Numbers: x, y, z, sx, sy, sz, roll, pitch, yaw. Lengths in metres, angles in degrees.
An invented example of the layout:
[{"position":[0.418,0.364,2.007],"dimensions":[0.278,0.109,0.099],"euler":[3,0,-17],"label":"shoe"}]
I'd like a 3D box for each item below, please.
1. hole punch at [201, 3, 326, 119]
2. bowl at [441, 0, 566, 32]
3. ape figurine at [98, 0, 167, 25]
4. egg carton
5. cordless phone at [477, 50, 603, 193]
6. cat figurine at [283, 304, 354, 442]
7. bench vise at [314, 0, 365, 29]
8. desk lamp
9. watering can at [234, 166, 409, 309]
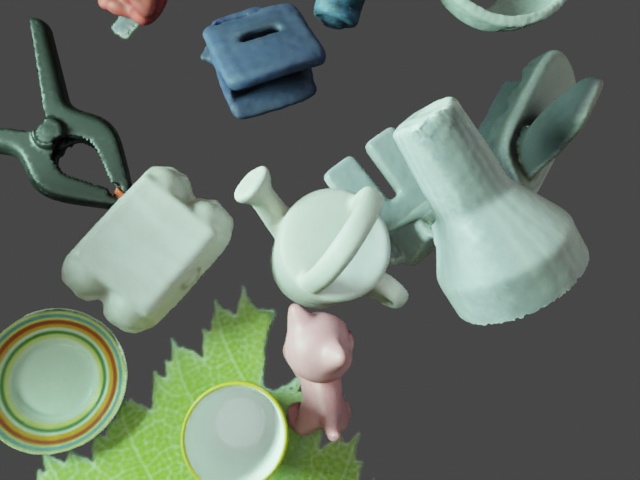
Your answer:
[{"position":[-0.060,-0.190,0.579],"dimensions":[0.109,0.091,0.101],"euler":[-22,85,-11],"label":"hole punch"},{"position":[0.192,-0.301,0.644],"dimensions":[0.167,0.074,0.167],"euler":[1,81,-8],"label":"bowl"},{"position":[-0.189,-0.262,0.571],"dimensions":[0.076,0.092,0.078],"euler":[-27,86,-12],"label":"ape figurine"},{"position":[-0.160,0.009,0.543],"dimensions":[0.107,0.069,0.150],"euler":[38,78,-1],"label":"egg carton"},{"position":[0.236,-0.131,0.567],"dimensions":[0.094,0.185,0.148],"euler":[27,78,-3],"label":"cordless phone"},{"position":[0.002,0.121,0.525],"dimensions":[0.067,0.117,0.128],"euler":[-7,82,-9],"label":"cat figurine"},{"position":[0.038,-0.345,0.553],"dimensions":[0.121,0.219,0.207],"euler":[-3,81,-9],"label":"bench vise"},{"position":[0.109,-0.028,0.516],"dimensions":[0.118,0.213,0.203],"euler":[-38,88,-12],"label":"desk lamp"},{"position":[0.003,0.004,0.505],"dimensions":[0.173,0.194,0.101],"euler":[14,79,-6],"label":"watering can"}]
